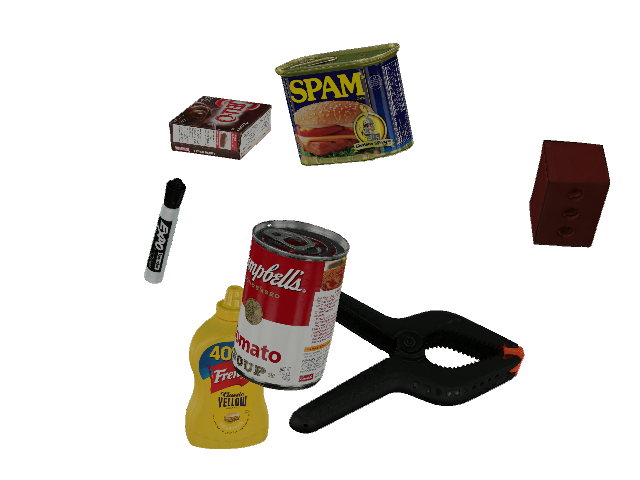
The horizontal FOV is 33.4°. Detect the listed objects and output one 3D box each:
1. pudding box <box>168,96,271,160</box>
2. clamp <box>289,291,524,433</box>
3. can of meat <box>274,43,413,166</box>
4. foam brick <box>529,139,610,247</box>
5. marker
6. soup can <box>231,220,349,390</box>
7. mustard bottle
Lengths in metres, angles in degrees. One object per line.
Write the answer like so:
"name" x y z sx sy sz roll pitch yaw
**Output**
"pudding box" -0.117 -0.135 1.261 0.090 0.039 0.113 8 28 14
"clamp" 0.068 0.106 0.913 0.210 0.164 0.036 9 -44 0
"can of meat" 0.021 -0.110 0.877 0.102 0.084 0.057 -2 21 31
"foam brick" 0.213 -0.040 0.920 0.053 0.051 0.078 3 -44 2
"marker" -0.150 -0.009 1.031 0.020 0.121 0.020 13 35 -10
"soup can" -0.022 0.045 0.747 0.068 0.102 0.068 10 20 -4
"mustard bottle" -0.103 0.144 1.230 0.096 0.192 0.058 0 18 -14
